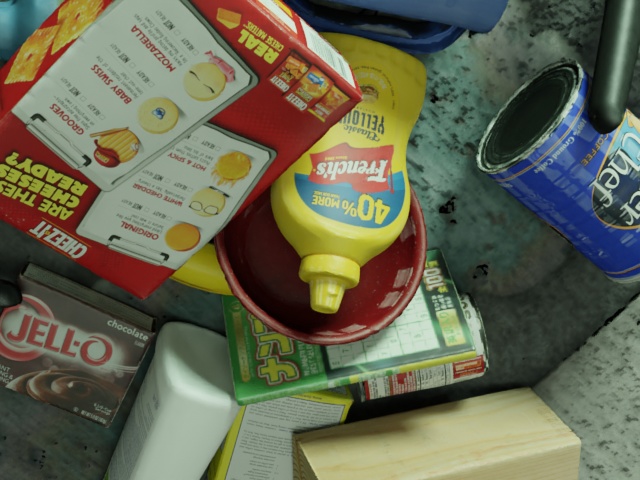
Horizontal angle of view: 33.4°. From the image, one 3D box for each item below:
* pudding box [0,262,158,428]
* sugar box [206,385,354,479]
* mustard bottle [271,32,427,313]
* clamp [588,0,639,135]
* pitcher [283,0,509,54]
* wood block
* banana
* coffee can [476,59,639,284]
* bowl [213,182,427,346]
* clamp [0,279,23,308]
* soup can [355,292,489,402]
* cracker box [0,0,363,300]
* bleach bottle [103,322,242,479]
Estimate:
[{"bbox_3d":[-0.194,0.081,0.822,0.113,0.039,0.090,24,106,-13],"label":"pudding box"},{"bbox_3d":[-0.042,0.188,0.874,0.093,0.048,0.176,13,111,-13],"label":"sugar box"},{"bbox_3d":[0.016,-0.043,0.738,0.096,0.058,0.191,14,73,-16],"label":"mustard bottle"},{"bbox_3d":[0.217,-0.178,0.736,0.164,0.036,0.210,-26,99,-34],"label":"clamp"},{"bbox_3d":[0.007,-0.210,0.700,0.242,0.145,0.149,7,97,-5],"label":"pitcher"},{"bbox_3d":[0.090,0.192,0.840,0.205,0.090,0.091,-9,116,-16],"label":"wood block"},{"bbox_3d":[-0.097,0.000,0.807,0.197,0.037,0.069,16,79,-14],"label":"banana"},{"bbox_3d":[0.200,-0.049,0.782,0.140,0.103,0.103,37,102,-17],"label":"coffee can"},{"bbox_3d":[-0.005,0.001,0.782,0.162,0.055,0.162,4,75,-17],"label":"bowl"},{"bbox_3d":[-0.305,0.040,0.775,0.171,0.039,0.120,40,98,-12],"label":"clamp"},{"bbox_3d":[0.074,0.083,0.836,0.102,0.068,0.068,-12,111,-2],"label":"soup can"},{"bbox_3d":[-0.107,-0.081,0.678,0.214,0.072,0.164,-41,126,20],"label":"cracker box"},{"bbox_3d":[-0.141,0.193,0.848,0.068,0.102,0.251,20,113,-20],"label":"bleach bottle"}]
